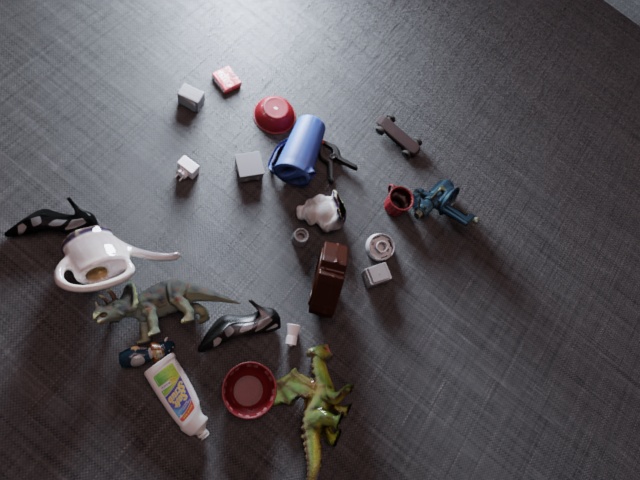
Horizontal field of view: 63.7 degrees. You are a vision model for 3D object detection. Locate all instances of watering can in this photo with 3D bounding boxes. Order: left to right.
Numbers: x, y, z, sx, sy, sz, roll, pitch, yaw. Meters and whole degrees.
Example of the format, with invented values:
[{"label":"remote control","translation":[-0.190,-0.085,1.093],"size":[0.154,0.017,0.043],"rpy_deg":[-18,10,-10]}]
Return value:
[{"label":"watering can","translation":[-0.619,0.046,1.542],"size":[0.351,0.101,0.228],"rpy_deg":[-20,52,-36]}]

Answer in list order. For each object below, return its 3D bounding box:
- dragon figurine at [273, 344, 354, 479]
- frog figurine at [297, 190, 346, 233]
[{"label":"dragon figurine","translation":[-0.042,0.503,1.537],"size":[0.244,0.119,0.418],"rpy_deg":[21,64,14]},{"label":"frog figurine","translation":[0.005,-0.089,1.770],"size":[0.158,0.123,0.138],"rpy_deg":[-19,83,18]}]
